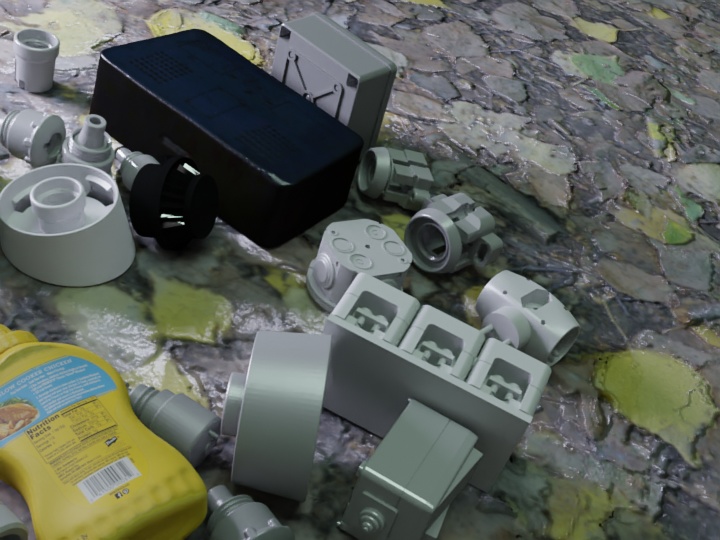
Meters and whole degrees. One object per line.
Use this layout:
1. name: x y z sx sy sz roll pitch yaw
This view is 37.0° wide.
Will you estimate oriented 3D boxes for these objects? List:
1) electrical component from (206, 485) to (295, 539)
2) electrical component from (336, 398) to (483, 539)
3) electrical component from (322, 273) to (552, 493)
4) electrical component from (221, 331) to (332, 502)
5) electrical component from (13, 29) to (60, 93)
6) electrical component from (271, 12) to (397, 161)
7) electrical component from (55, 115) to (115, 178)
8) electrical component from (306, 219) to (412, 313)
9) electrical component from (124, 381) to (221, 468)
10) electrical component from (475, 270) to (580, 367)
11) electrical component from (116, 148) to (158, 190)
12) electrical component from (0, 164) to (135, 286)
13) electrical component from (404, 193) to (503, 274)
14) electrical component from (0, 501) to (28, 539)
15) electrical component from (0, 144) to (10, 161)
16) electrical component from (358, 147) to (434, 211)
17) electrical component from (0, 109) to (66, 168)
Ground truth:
1. electrical component: -0.073 0.157 0.651 0.048 0.048 0.062 -14 41 -35
2. electrical component: 0.032 0.142 0.697 0.061 0.061 0.096 28 38 12
3. electrical component: 0.046 0.076 0.754 0.150 0.089 0.061 27 46 8
4. electrical component: -0.056 0.090 0.691 0.060 0.108 0.108 9 38 -2
5. electrical component: -0.297 -0.191 0.982 0.040 0.046 0.040 12 38 -9
6. electrical component: -0.030 -0.168 1.017 0.109 0.108 0.056 39 45 24
7. electrical component: -0.223 -0.098 0.884 0.048 0.062 0.048 15 41 -13
8. electrical component: 0.000 0.000 0.868 0.080 0.051 0.080 12 38 -9
9. electrical component: -0.126 0.098 0.703 0.078 0.040 0.040 30 39 15
10. electrical component: 0.125 0.045 0.871 0.077 0.043 0.079 40 42 25
11. electrical component: -0.186 -0.083 0.906 0.035 0.035 0.061 -18 47 -38
12. electrical component: -0.226 -0.035 0.825 0.099 0.064 0.099 1 41 -1
13. electrical component: 0.076 -0.030 0.932 0.078 0.058 0.057 41 40 25
14. electrical component: -0.254 0.156 0.567 0.074 0.052 0.138 35 40 21
15. electrical component: -0.323 -0.102 0.848 0.042 0.063 0.081 41 42 25
16. electrical component: 0.031 -0.087 0.994 0.055 0.048 0.066 10 38 -23
17. electrical component: -0.281 -0.114 0.897 0.062 0.048 0.048 20 37 12
